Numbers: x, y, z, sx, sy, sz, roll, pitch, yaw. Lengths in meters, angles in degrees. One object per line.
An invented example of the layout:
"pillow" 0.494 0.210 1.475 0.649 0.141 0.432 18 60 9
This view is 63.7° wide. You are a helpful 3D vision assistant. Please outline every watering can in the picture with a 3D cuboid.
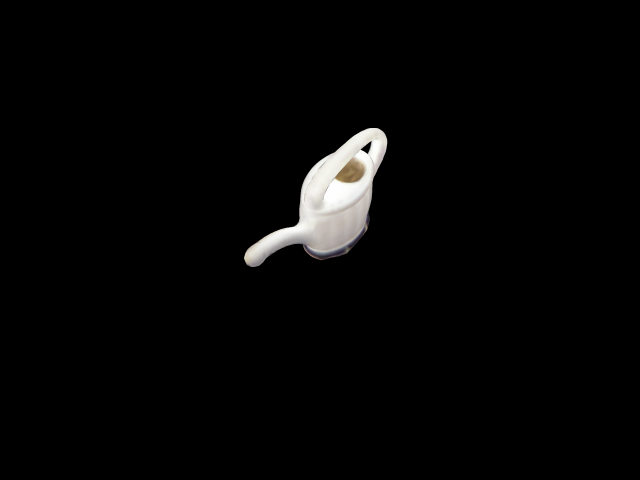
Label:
"watering can" 0.003 -0.043 0.850 0.105 0.353 0.219 33 -28 20
